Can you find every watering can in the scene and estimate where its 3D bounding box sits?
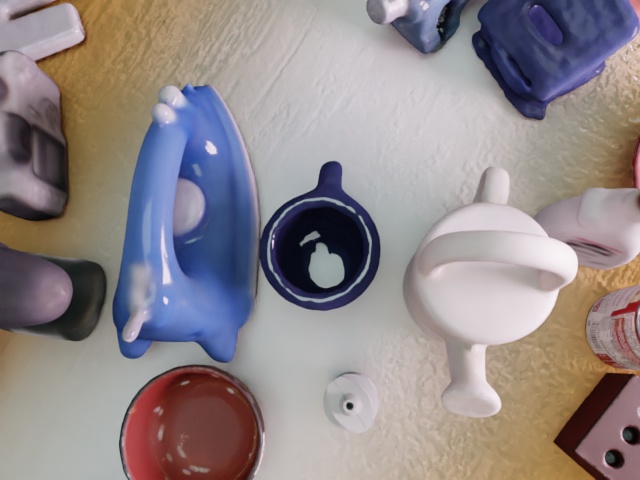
[{"bbox_3d":[0.117,0.032,0.407,0.101,0.194,0.173,-12,78,2],"label":"watering can"}]

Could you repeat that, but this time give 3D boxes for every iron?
[{"bbox_3d":[-0.117,-0.033,0.463,0.118,0.141,0.258,1,79,5],"label":"iron"}]

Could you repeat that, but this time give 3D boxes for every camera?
[{"bbox_3d":[-0.312,-0.088,0.508,0.136,0.101,0.143,-9,79,3],"label":"camera"}]

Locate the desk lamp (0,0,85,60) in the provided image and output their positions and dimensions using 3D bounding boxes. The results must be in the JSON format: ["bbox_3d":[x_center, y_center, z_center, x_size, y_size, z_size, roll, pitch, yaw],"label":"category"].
[{"bbox_3d":[-0.350,-0.228,0.480,0.203,0.213,0.118,-22,78,0],"label":"desk lamp"}]

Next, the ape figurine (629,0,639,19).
[{"bbox_3d":[0.277,-0.228,0.497,0.076,0.092,0.078,18,81,8],"label":"ape figurine"}]

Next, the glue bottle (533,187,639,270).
[{"bbox_3d":[0.212,-0.014,0.419,0.078,0.173,0.037,15,81,7],"label":"glue bottle"}]

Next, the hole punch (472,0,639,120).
[{"bbox_3d":[0.198,-0.178,0.493,0.101,0.091,0.108,-31,79,-2],"label":"hole punch"}]

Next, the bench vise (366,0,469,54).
[{"bbox_3d":[0.131,-0.253,0.447,0.121,0.220,0.207,29,83,9],"label":"bench vise"}]

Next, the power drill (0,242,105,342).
[{"bbox_3d":[-0.250,0.033,0.426,0.229,0.208,0.076,6,80,6],"label":"power drill"}]

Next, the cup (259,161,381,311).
[{"bbox_3d":[0.004,0.002,0.471,0.091,0.095,0.118,6,80,5],"label":"cup"}]
